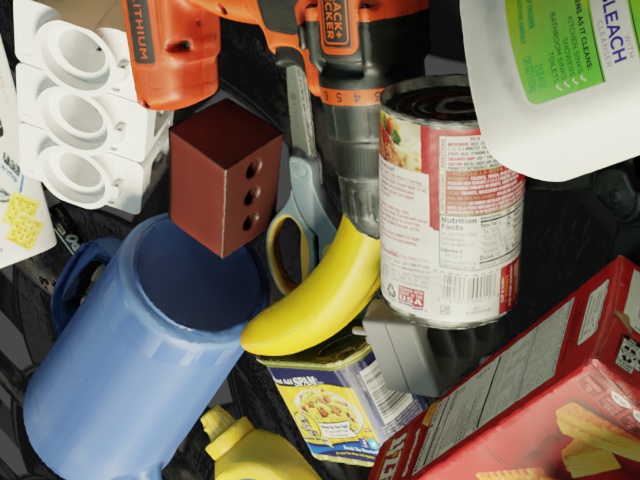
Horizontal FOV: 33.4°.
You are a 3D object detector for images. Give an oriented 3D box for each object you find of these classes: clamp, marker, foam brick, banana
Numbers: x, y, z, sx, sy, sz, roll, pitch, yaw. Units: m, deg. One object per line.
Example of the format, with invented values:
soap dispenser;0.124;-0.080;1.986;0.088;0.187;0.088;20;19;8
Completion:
clamp;0.134;-0.029;0.479;0.120;0.039;0.172;48;139;15
marker;-0.200;0.010;0.902;0.121;0.020;0.020;54;144;1
foam brick;-0.061;-0.040;0.678;0.051;0.052;0.078;34;140;26
banana;0.009;0.009;0.629;0.070;0.037;0.198;43;127;27

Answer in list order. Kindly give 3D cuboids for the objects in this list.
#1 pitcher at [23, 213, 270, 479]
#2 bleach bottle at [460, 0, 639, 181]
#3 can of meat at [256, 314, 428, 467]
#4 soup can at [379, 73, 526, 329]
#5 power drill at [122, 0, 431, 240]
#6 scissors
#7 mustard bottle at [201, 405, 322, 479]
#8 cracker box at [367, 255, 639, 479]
pitcher;-0.135;0.075;0.795;0.149;0.145;0.243;27;139;-11
bleach bottle;0.162;-0.102;0.359;0.251;0.067;0.102;-23;65;45
can of meat;0.018;0.097;0.694;0.102;0.057;0.084;-5;116;51
soup can;0.061;-0.018;0.495;0.069;0.068;0.102;20;123;38
power drill;-0.024;-0.100;0.567;0.188;0.057;0.184;11;113;40
scissors;0.005;-0.030;0.642;0.096;0.016;0.202;34;138;23
mustard bottle;-0.027;0.208;0.831;0.191;0.058;0.096;51;143;6
cracker box;0.137;0.126;0.518;0.164;0.072;0.214;35;137;-5
